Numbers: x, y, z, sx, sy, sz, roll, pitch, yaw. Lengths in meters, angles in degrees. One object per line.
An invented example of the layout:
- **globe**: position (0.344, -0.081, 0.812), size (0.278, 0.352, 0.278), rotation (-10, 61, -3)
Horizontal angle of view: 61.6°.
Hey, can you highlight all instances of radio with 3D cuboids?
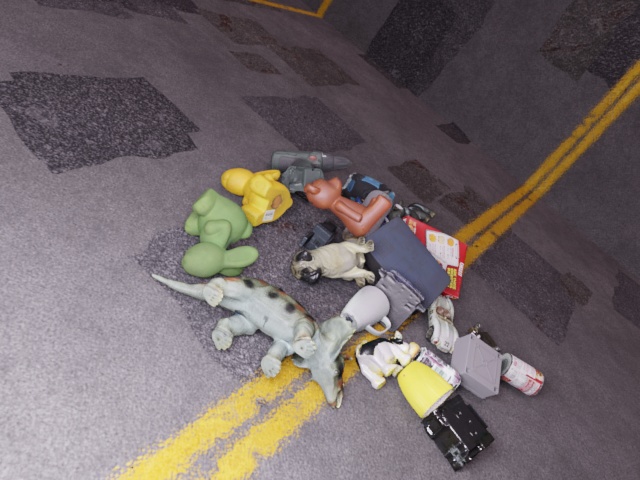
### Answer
- **radio**: position (0.211, 0.063, 1.351), size (0.131, 0.073, 0.229), rotation (-39, 88, -20)

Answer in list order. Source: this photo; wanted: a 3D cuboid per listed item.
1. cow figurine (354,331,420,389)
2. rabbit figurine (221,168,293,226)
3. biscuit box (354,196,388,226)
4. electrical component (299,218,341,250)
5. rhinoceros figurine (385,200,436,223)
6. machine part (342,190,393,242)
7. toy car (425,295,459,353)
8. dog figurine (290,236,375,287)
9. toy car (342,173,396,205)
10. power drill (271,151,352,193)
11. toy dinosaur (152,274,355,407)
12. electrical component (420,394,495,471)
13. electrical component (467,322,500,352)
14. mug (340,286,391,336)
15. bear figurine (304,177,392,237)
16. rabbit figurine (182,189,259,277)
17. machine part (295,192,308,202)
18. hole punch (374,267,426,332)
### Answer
- **cow figurine**: position (0.141, 0.239, 1.136), size (0.098, 0.068, 0.167), rotation (42, 29, 23)
- **rabbit figurine**: position (-0.157, -0.129, 1.307), size (0.173, 0.121, 0.162), rotation (28, 31, 25)
- **biscuit box**: position (0.174, -0.045, 1.574), size (0.202, 0.059, 0.063), rotation (32, 29, -7)
- **electrical component**: position (-0.003, -0.004, 1.321), size (0.048, 0.074, 0.119), rotation (39, 26, 6)
- **rhinoceros figurine**: position (0.262, -0.071, 1.568), size (0.112, 0.073, 0.190), rotation (47, 30, 16)
- **machine part**: position (0.132, -0.056, 1.467), size (0.079, 0.079, 0.243), rotation (36, 56, 1)
- **toy car**: position (0.306, 0.205, 1.358), size (0.073, 0.056, 0.202), rotation (29, 30, -12)
- **dog figurine**: position (0.017, 0.051, 1.263), size (0.191, 0.172, 0.121), rotation (-1, 79, -11)
- **toy car**: position (0.149, -0.134, 1.651), size (0.162, 0.109, 0.103), rotation (30, 5, 11)
- **power drill**: position (-0.024, -0.197, 1.481), size (0.232, 0.085, 0.207), rotation (5, 31, -1)
- **toy dinosaur**: position (-0.096, 0.140, 0.992), size (0.405, 0.131, 0.192), rotation (36, 17, 8)
- **electrical component**: position (0.282, 0.381, 1.084), size (0.134, 0.058, 0.115), rotation (-8, 54, -50)
- **electrical component**: position (0.436, 0.267, 1.414), size (0.078, 0.045, 0.102), rotation (10, 39, -36)
- **mug**: position (0.100, 0.168, 1.188), size (0.107, 0.081, 0.109), rotation (-26, 73, -45)
- **bear figurine**: position (0.062, -0.103, 1.353), size (0.196, 0.132, 0.120), rotation (42, -5, -1)
- **rabbit figurine**: position (-0.212, 0.014, 1.079), size (0.159, 0.121, 0.170), rotation (33, 47, -18)
- **machine part**: position (-0.039, -0.155, 1.538), size (0.084, 0.039, 0.139), rotation (26, 32, 0)
- **hole punch**: position (0.178, 0.138, 1.274), size (0.142, 0.115, 0.092), rotation (44, 23, 13)
